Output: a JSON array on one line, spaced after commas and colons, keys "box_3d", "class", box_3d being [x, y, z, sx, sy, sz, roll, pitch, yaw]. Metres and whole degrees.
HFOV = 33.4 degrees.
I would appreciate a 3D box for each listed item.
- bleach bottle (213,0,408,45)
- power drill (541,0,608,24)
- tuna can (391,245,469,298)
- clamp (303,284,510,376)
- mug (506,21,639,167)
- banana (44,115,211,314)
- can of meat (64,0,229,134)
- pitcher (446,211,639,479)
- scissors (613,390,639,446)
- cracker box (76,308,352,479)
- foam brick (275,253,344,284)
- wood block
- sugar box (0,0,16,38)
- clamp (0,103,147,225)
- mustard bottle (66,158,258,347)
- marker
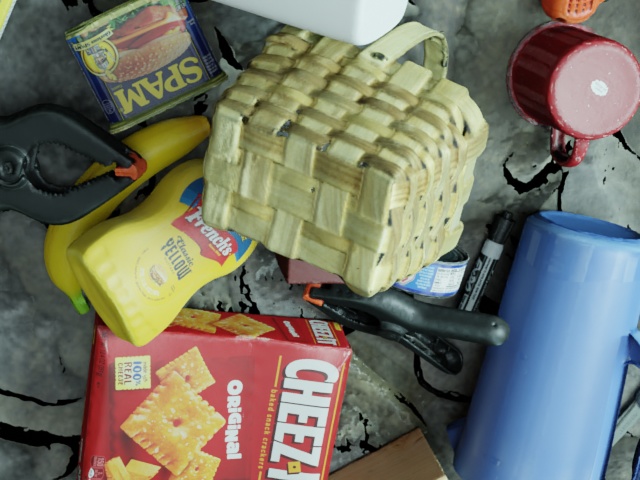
[{"box_3d": [-0.066, -0.206, 0.769, 0.251, 0.102, 0.068, 19, 121, 18], "class": "bleach bottle"}, {"box_3d": [0.266, -0.262, 0.822, 0.187, 0.057, 0.184, -8, 135, -6], "class": "power drill"}, {"box_3d": [0.079, 0.017, 0.892, 0.086, 0.086, 0.034, 12, 106, -13], "class": "tuna can"}, {"box_3d": [0.068, 0.071, 0.918, 0.171, 0.120, 0.039, 20, 60, 4], "class": "clamp"}, {"box_3d": [0.208, -0.117, 0.872, 0.093, 0.081, 0.117, 3, 107, -10], "class": "mug"}, {"box_3d": [-0.169, -0.032, 0.866, 0.069, 0.037, 0.198, 27, 105, -41], "class": "banana"}, {"box_3d": [-0.134, -0.142, 0.823, 0.102, 0.057, 0.084, -25, 107, -1], "class": "can of meat"}, {"box_3d": [0.213, 0.106, 0.916, 0.149, 0.145, 0.243, 9, 103, -10], "class": "pitcher"}, {"box_3d": [0.329, 0.150, 1.011, 0.096, 0.016, 0.202, 21, 103, -14], "class": "scissors"}, {"box_3d": [-0.093, 0.146, 0.913, 0.213, 0.072, 0.164, 7, 107, -12], "class": "cracker box"}, {"box_3d": [-0.006, 0.001, 0.878, 0.053, 0.078, 0.051, 1, 106, -10], "class": "foam brick"}, {"box_3d": [0.028, 0.271, 0.962, 0.206, 0.091, 0.090, -28, 110, 0], "class": "wood block"}, {"box_3d": [-0.250, -0.236, 0.781, 0.093, 0.048, 0.176, 24, 98, -16], "class": "sugar box"}, {"box_3d": [-0.239, -0.068, 0.819, 0.210, 0.036, 0.164, -4, 107, 10], "class": "clamp"}, {"box_3d": [-0.100, -0.009, 0.845, 0.191, 0.058, 0.096, -40, 120, -25], "class": "mustard bottle"}, {"box_3d": [0.142, 0.030, 0.941, 0.020, 0.020, 0.121, 18, 104, -14], "class": "marker"}]
